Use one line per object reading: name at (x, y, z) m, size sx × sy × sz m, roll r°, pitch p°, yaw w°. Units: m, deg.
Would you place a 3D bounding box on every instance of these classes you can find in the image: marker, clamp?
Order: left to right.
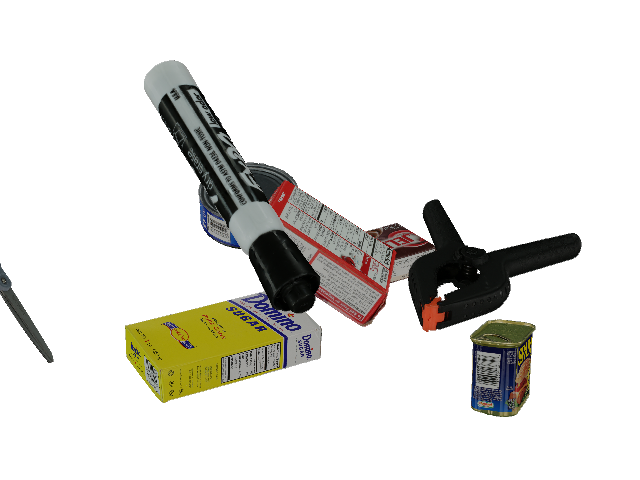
marker at (-0.033, -0.021, 0.386) m, size 0.020 × 0.121 × 0.020 m, roll -22°, pitch -34°, yaw -16°
clamp at (0.135, 0.021, 1.017) m, size 0.165 × 0.036 × 0.209 m, roll 19°, pitch 34°, yaw 29°

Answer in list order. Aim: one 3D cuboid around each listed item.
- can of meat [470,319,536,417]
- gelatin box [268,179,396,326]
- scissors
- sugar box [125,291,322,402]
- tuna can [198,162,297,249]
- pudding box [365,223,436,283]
can of meat at (0.201, 0.140, 1.181) m, size 0.057 × 0.084 × 0.102 m, roll 5°, pitch 10°, yaw 22°
gelatin box at (0.002, 0.007, 0.654) m, size 0.089 × 0.030 × 0.073 m, roll 34°, pitch 20°, yaw -5°
scissors at (-0.325, 0.026, 1.090) m, size 0.016 × 0.201 × 0.096 m, roll -26°, pitch 26°, yaw 24°
sugar box at (-0.096, 0.101, 1.069) m, size 0.176 × 0.048 × 0.093 m, roll -16°, pitch 33°, yaw -27°
tuna can at (-0.062, -0.030, 0.922) m, size 0.086 × 0.034 × 0.086 m, roll 1°, pitch 38°, yaw -1°
pudding box at (0.077, 0.020, 1.351) m, size 0.113 × 0.039 × 0.090 m, roll -17°, pitch 27°, yaw -25°
